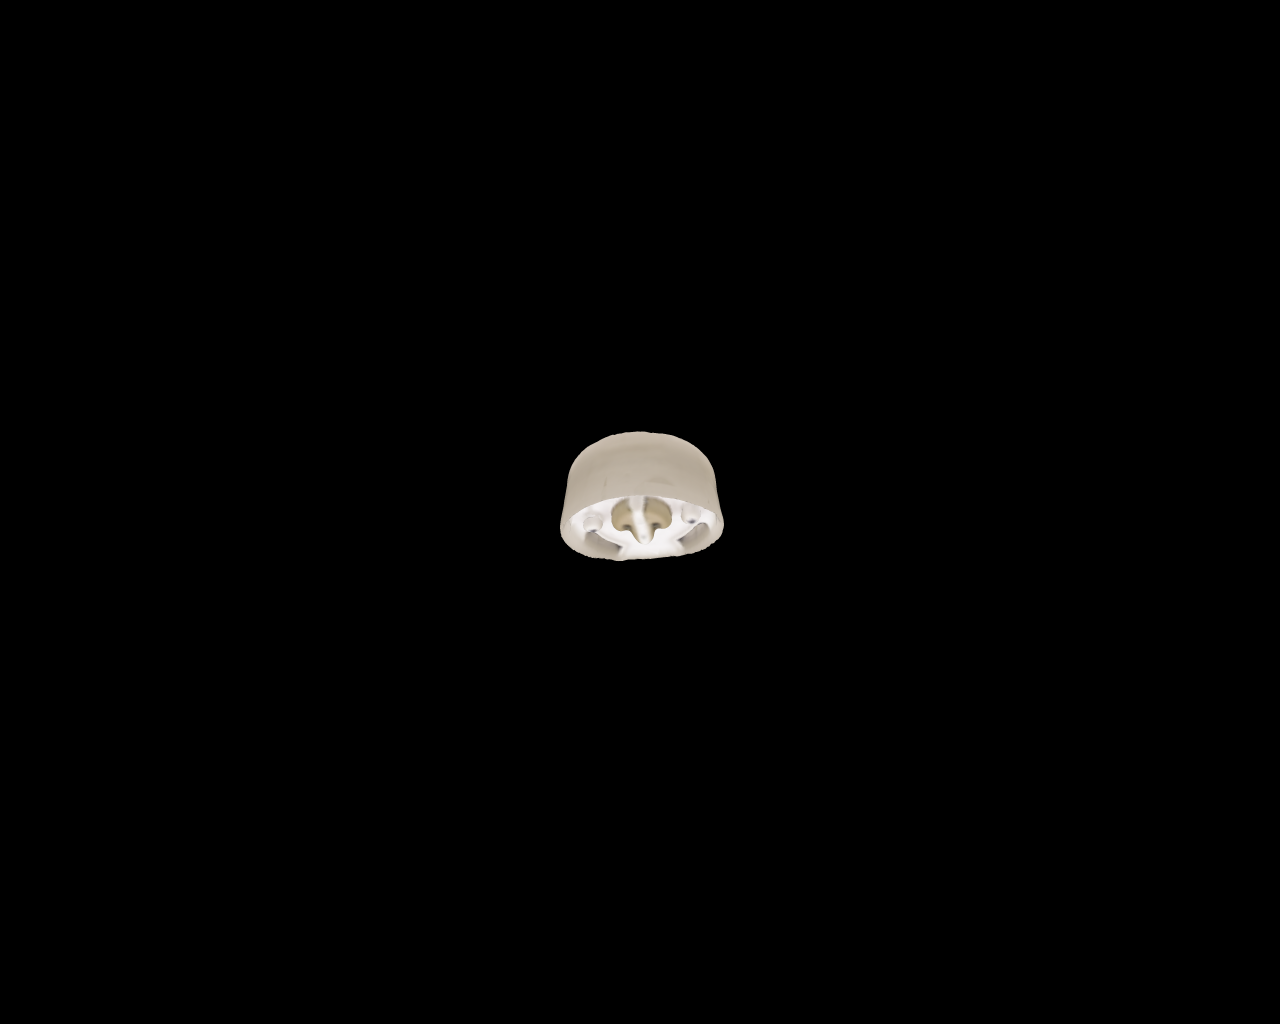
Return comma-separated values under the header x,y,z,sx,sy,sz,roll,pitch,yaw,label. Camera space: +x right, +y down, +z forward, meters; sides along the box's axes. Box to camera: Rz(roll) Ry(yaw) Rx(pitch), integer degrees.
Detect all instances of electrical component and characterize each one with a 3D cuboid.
x,y,z,sx,sy,sz,roll,pitch,yaw,label
0.001,-0.003,0.650,0.099,0.064,0.099,0,-37,0,electrical component
